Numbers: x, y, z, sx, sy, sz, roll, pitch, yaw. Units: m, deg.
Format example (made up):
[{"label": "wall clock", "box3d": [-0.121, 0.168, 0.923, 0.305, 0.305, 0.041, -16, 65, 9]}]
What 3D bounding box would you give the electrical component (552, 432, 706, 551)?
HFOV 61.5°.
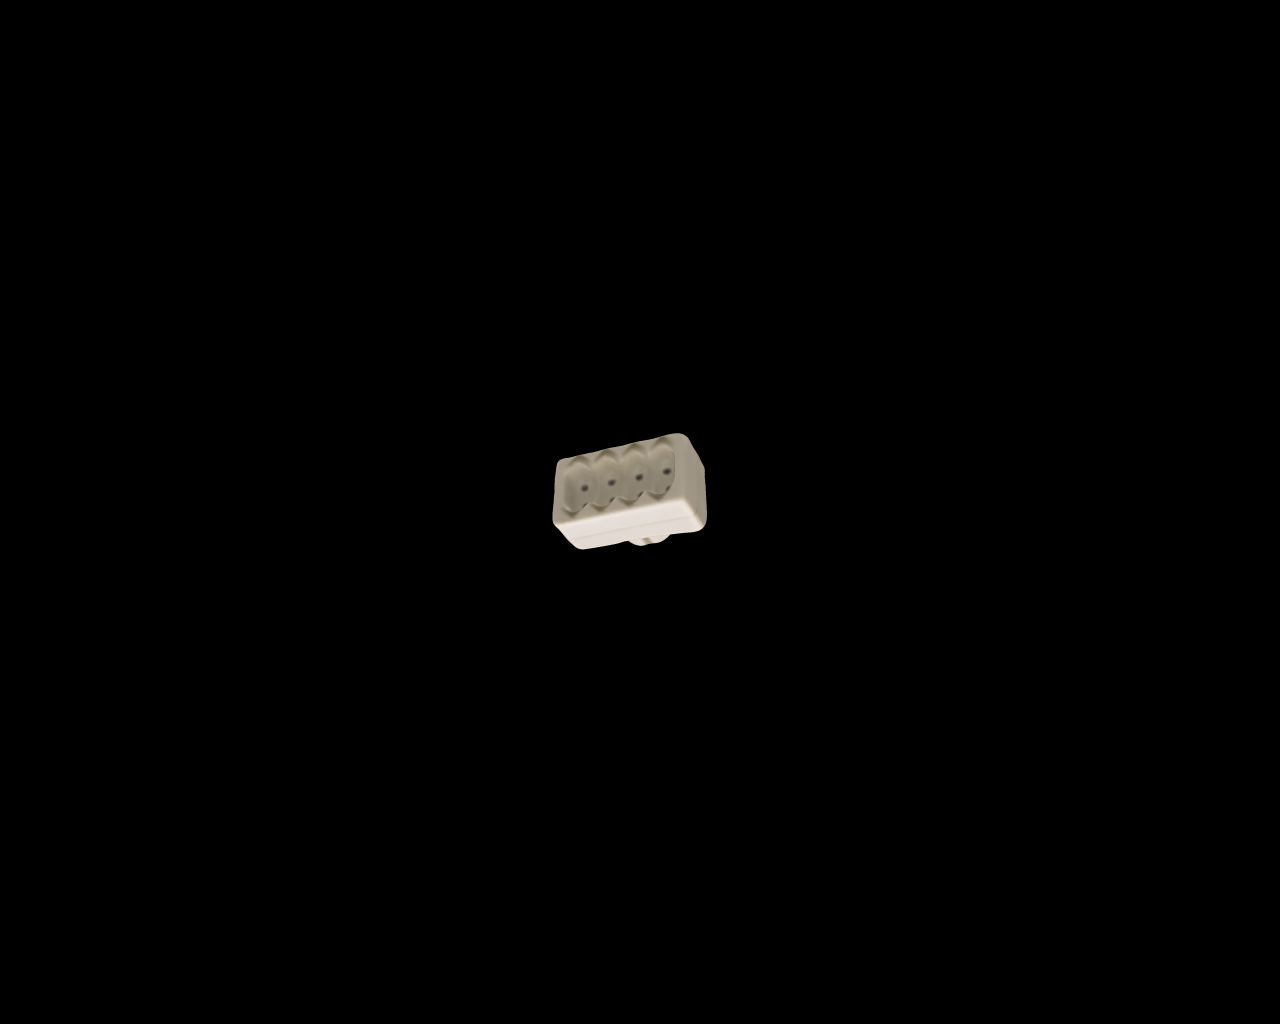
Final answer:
[{"label": "electrical component", "box3d": [0.001, -0.003, 0.650, 0.083, 0.047, 0.075, -11, -32, 18]}]
